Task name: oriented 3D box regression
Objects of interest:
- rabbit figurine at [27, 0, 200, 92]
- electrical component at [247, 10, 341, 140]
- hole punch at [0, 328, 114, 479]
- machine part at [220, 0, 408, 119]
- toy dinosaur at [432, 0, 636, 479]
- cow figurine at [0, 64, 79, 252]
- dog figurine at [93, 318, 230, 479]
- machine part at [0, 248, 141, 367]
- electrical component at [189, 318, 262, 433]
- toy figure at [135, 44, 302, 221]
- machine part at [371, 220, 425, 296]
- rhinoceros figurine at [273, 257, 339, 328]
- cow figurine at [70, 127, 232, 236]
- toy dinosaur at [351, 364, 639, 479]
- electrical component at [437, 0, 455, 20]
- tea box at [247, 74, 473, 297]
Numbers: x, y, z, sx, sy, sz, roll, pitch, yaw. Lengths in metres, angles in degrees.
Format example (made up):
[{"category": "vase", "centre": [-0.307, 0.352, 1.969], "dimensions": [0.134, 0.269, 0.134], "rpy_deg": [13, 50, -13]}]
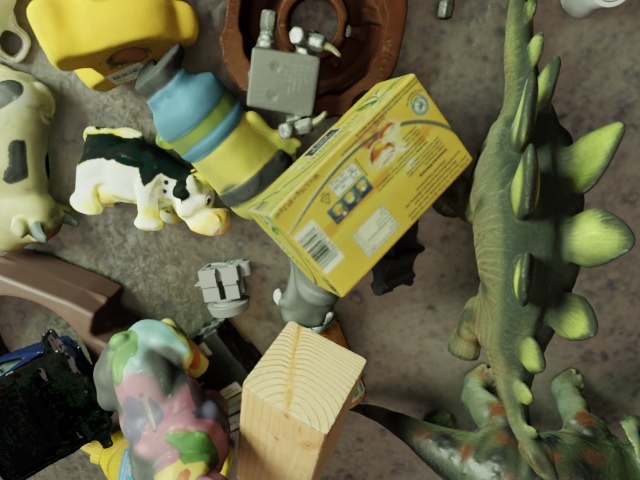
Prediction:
[{"category": "rabbit figurine", "centre": [-0.188, -0.243, 0.479], "dimensions": [0.162, 0.122, 0.173], "rpy_deg": [-23, 86, 10]}, {"category": "electrical component", "centre": [-0.025, -0.140, 0.469], "dimensions": [0.078, 0.045, 0.102], "rpy_deg": [15, 108, -2]}, {"category": "hole punch", "centre": [-0.289, 0.166, 0.562], "dimensions": [0.116, 0.092, 0.142], "rpy_deg": [-25, 104, -18]}, {"category": "machine part", "centre": [-0.005, -0.201, 0.501], "dimensions": [0.179, 0.056, 0.179], "rpy_deg": [1, 108, 4]}, {"category": "toy dinosaur", "centre": [0.177, -0.038, 0.465], "dimensions": [0.105, 0.198, 0.471], "rpy_deg": [-1, 76, -5]}, {"category": "cow figurine", "centre": [-0.321, -0.078, 0.565], "dimensions": [0.127, 0.085, 0.194], "rpy_deg": [19, 110, 6]}, {"category": "dog figurine", "centre": [-0.140, 0.186, 0.498], "dimensions": [0.108, 0.219, 0.191], "rpy_deg": [-26, 106, -9]}, {"category": "machine part", "centre": [-0.328, 0.124, 0.632], "dimensions": [0.201, 0.087, 0.200], "rpy_deg": [21, 110, -3]}, {"category": "electrical component", "centre": [-0.125, 0.167, 0.640], "dimensions": [0.115, 0.058, 0.134], "rpy_deg": [-27, 104, 16]}, {"category": "toy figure", "centre": [-0.097, -0.093, 0.514], "dimensions": [0.082, 0.089, 0.180], "rpy_deg": [1, 146, 49]}, {"category": "machine part", "centre": [0.079, -0.015, 0.553], "dimensions": [0.039, 0.084, 0.138], "rpy_deg": [11, 102, 43]}, {"category": "rhinoceros figurine", "centre": [-0.001, -0.002, 0.544], "dimensions": [0.073, 0.112, 0.190], "rpy_deg": [6, 98, -26]}, {"category": "cow figurine", "centre": [-0.169, -0.061, 0.563], "dimensions": [0.167, 0.068, 0.098], "rpy_deg": [13, 104, 0]}, {"category": "toy dinosaur", "centre": [0.221, 0.228, 0.554], "dimensions": [0.405, 0.192, 0.131], "rpy_deg": [-7, 106, 7]}, {"category": "electrical component", "centre": [0.106, -0.252, 0.489], "dimensions": [0.063, 0.021, 0.093], "rpy_deg": [7, 110, 4]}, {"category": "tea box", "centre": [0.035, -0.047, 0.457], "dimensions": [0.169, 0.068, 0.098], "rpy_deg": [-44, 111, -13]}]
